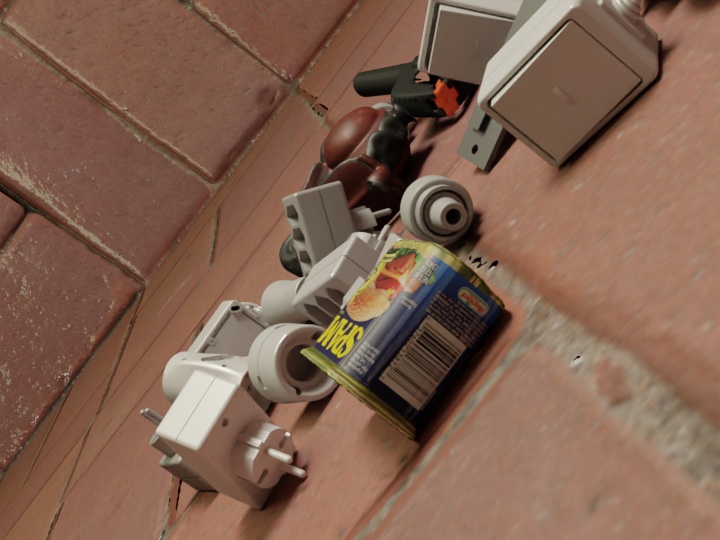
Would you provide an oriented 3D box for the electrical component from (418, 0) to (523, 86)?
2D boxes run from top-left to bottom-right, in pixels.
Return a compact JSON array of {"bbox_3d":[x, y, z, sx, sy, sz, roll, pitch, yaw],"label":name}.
[{"bbox_3d":[0.095,-0.170,0.779,0.061,0.096,0.061,-69,-9,-51],"label":"electrical component"}]

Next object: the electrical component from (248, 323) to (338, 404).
[{"bbox_3d":[-0.042,0.062,0.719,0.055,0.055,0.047,-57,17,-17],"label":"electrical component"}]

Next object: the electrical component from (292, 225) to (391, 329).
[{"bbox_3d":[0.000,0.000,0.749,0.066,0.047,0.076,-35,22,56],"label":"electrical component"}]

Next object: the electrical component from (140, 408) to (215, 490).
[{"bbox_3d":[-0.135,0.128,0.823,0.047,0.077,0.066,-58,13,-21],"label":"electrical component"}]

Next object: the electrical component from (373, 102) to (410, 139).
[{"bbox_3d":[0.025,-0.136,1.041,0.045,0.045,0.055,-50,13,16],"label":"electrical component"}]

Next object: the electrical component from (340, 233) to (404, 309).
[{"bbox_3d":[0.021,0.012,0.645,0.055,0.045,0.045,-54,12,0],"label":"electrical component"}]

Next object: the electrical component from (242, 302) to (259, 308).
[{"bbox_3d":[-0.115,0.066,1.012,0.065,0.044,0.044,-49,12,40],"label":"electrical component"}]

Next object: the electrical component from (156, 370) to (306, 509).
[{"bbox_3d":[-0.066,0.109,0.654,0.076,0.083,0.047,14,62,35],"label":"electrical component"}]

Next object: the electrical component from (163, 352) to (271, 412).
[{"bbox_3d":[-0.100,0.089,0.849,0.079,0.077,0.043,-4,-82,-57],"label":"electrical component"}]

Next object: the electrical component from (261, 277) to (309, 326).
[{"bbox_3d":[-0.049,0.025,0.881,0.044,0.044,0.065,-59,18,-24],"label":"electrical component"}]

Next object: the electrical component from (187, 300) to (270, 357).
[{"bbox_3d":[-0.108,0.070,0.925,0.096,0.062,0.061,-56,12,-12],"label":"electrical component"}]

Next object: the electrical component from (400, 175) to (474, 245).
[{"bbox_3d":[0.051,-0.036,0.673,0.043,0.043,0.062,-53,13,1],"label":"electrical component"}]

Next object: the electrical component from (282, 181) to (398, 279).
[{"bbox_3d":[-0.008,-0.026,0.814,0.076,0.083,0.047,-17,4,-15],"label":"electrical component"}]

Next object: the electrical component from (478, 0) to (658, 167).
[{"bbox_3d":[0.118,-0.112,0.588,0.096,0.062,0.061,-45,15,35],"label":"electrical component"}]
